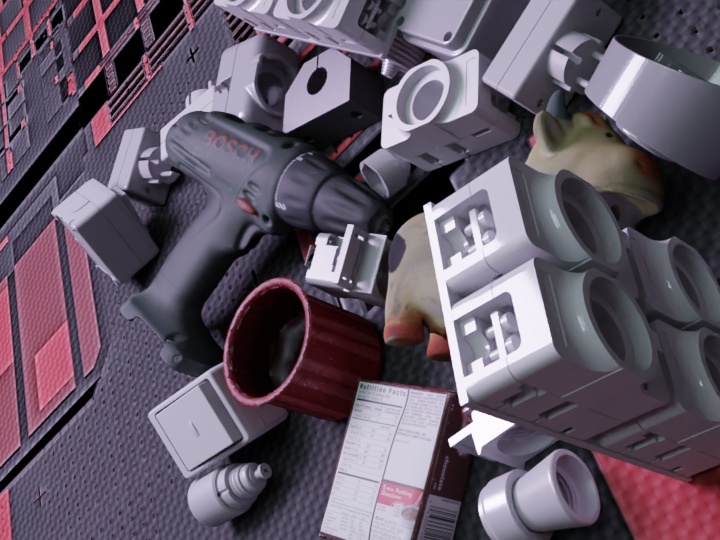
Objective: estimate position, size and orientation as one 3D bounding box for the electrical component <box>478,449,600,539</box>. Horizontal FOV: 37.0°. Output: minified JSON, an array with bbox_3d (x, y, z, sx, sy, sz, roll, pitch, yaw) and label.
[{"bbox_3d":[0.102,0.132,0.613,0.055,0.045,0.045,-33,50,35],"label":"electrical component"}]

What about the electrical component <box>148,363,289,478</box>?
[{"bbox_3d":[-0.116,0.116,0.831,0.096,0.061,0.061,-35,85,33],"label":"electrical component"}]

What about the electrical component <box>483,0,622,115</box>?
[{"bbox_3d":[0.136,-0.138,0.701,0.083,0.047,0.076,-58,41,11],"label":"electrical component"}]

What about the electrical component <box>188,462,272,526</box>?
[{"bbox_3d":[-0.097,0.167,0.820,0.078,0.040,0.040,-33,50,34],"label":"electrical component"}]

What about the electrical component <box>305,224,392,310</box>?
[{"bbox_3d":[0.000,0.000,0.756,0.064,0.081,0.042,6,76,36],"label":"electrical component"}]

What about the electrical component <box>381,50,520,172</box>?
[{"bbox_3d":[0.061,-0.113,0.765,0.089,0.056,0.050,-18,60,42],"label":"electrical component"}]

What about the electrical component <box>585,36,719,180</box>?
[{"bbox_3d":[0.179,-0.096,0.599,0.064,0.099,0.099,-57,40,21],"label":"electrical component"}]

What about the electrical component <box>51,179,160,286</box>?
[{"bbox_3d":[-0.240,-0.035,1.044,0.061,0.096,0.062,-43,38,-14],"label":"electrical component"}]

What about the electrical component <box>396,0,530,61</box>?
[{"bbox_3d":[0.087,-0.204,0.779,0.078,0.057,0.113,34,98,50],"label":"electrical component"}]

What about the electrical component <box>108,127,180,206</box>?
[{"bbox_3d":[-0.202,-0.102,1.058,0.077,0.047,0.065,2,74,48],"label":"electrical component"}]

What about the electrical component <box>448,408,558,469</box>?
[{"bbox_3d":[0.093,0.079,0.651,0.081,0.042,0.063,-40,45,28],"label":"electrical component"}]

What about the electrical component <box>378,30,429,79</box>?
[{"bbox_3d":[0.038,-0.187,0.836,0.043,0.043,0.081,29,94,50],"label":"electrical component"}]

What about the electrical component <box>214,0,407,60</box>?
[{"bbox_3d":[-0.035,-0.240,0.852,0.186,0.060,0.105,26,92,50],"label":"electrical component"}]

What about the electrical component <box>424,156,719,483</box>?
[{"bbox_3d":[0.123,0.028,0.528,0.060,0.186,0.105,-33,50,34],"label":"electrical component"}]

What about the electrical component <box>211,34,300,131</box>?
[{"bbox_3d":[-0.090,-0.156,0.955,0.059,0.054,0.095,-11,65,45],"label":"electrical component"}]

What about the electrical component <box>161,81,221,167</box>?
[{"bbox_3d":[-0.145,-0.145,1.015,0.083,0.047,0.075,-32,51,35],"label":"electrical component"}]
